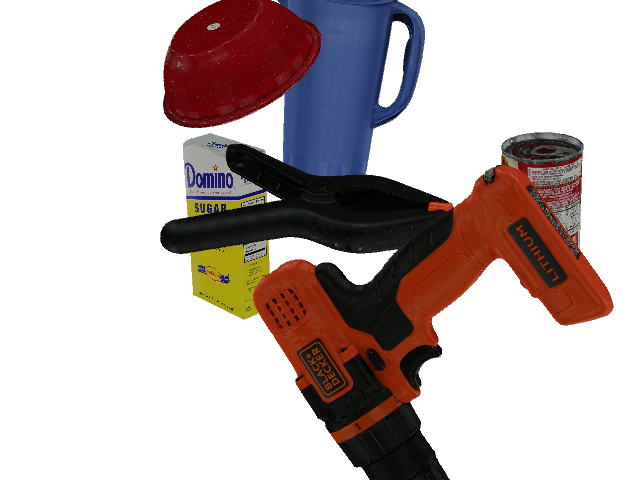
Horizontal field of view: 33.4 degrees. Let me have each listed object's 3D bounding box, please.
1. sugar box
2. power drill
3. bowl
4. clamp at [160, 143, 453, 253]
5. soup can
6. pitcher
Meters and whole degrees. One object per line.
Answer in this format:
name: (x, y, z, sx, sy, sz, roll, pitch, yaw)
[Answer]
sugar box: (-0.097, -0.015, 1.109, 0.048, 0.176, 0.093, -23, 29, -38)
power drill: (0.074, 0.059, 0.635, 0.188, 0.184, 0.057, -35, -2, 16)
bowl: (-0.083, -0.174, 0.968, 0.162, 0.055, 0.162, -19, 38, 15)
clamp: (-0.003, -0.031, 0.826, 0.210, 0.036, 0.164, 4, 30, 6)
soup can: (0.190, -0.033, 0.914, 0.068, 0.102, 0.068, -4, 24, 2)
pitcher: (0.026, -0.192, 1.313, 0.144, 0.243, 0.149, -8, 29, -27)
